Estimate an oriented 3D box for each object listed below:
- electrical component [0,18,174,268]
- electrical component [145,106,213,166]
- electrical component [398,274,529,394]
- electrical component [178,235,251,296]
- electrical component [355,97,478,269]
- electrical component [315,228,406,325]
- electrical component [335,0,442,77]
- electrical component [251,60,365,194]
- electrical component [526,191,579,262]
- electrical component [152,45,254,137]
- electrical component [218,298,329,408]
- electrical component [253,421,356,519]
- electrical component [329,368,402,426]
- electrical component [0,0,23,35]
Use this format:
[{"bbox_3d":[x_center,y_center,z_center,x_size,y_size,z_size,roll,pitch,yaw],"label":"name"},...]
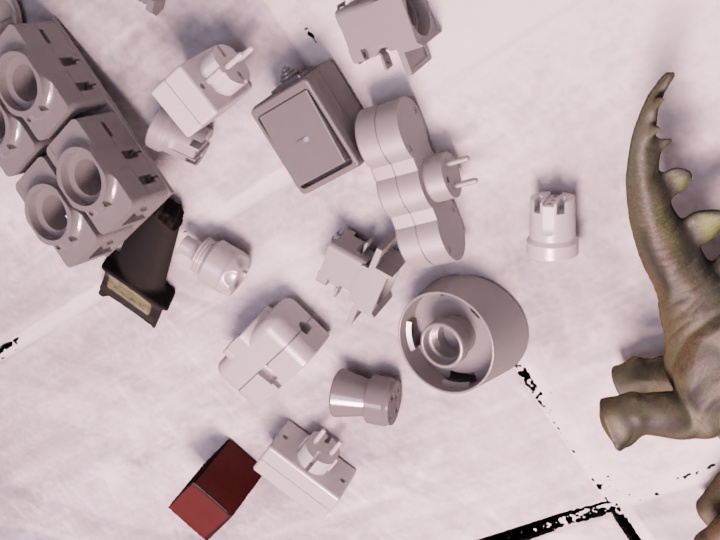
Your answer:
[{"bbox_3d":[-0.260,-0.108,0.928,0.105,0.060,0.186,-38,84,34],"label":"electrical component"},{"bbox_3d":[-0.154,-0.114,0.918,0.046,0.040,0.040,26,124,1],"label":"electrical component"},{"bbox_3d":[0.084,0.054,0.904,0.099,0.064,0.099,12,113,30],"label":"electrical component"},{"bbox_3d":[-0.132,-0.008,0.962,0.062,0.043,0.043,31,124,7],"label":"electrical component"},{"bbox_3d":[0.056,-0.070,0.842,0.074,0.052,0.138,-13,111,28],"label":"electrical component"},{"bbox_3d":[0.000,0.000,0.910,0.064,0.042,0.081,29,123,9],"label":"electrical component"},{"bbox_3d":[0.019,-0.185,0.803,0.064,0.042,0.081,-11,111,29],"label":"electrical component"},{"bbox_3d":[-0.039,-0.117,0.852,0.062,0.061,0.096,-25,105,31],"label":"electrical component"},{"bbox_3d":[0.149,-0.034,0.830,0.040,0.040,0.046,5,112,21],"label":"electrical component"},{"bbox_3d":[-0.115,-0.154,0.862,0.077,0.065,0.047,-33,100,33],"label":"electrical component"},{"bbox_3d":[-0.082,0.072,0.976,0.059,0.053,0.095,44,124,-4],"label":"electrical component"},{"bbox_3d":[-0.044,0.179,1.020,0.083,0.047,0.075,37,124,1],"label":"electrical component"},{"bbox_3d":[0.005,0.115,0.967,0.055,0.045,0.045,8,119,19],"label":"electrical component"},{"bbox_3d":[-0.340,-0.218,0.934,0.080,0.051,0.080,10,120,18],"label":"electrical component"}]
